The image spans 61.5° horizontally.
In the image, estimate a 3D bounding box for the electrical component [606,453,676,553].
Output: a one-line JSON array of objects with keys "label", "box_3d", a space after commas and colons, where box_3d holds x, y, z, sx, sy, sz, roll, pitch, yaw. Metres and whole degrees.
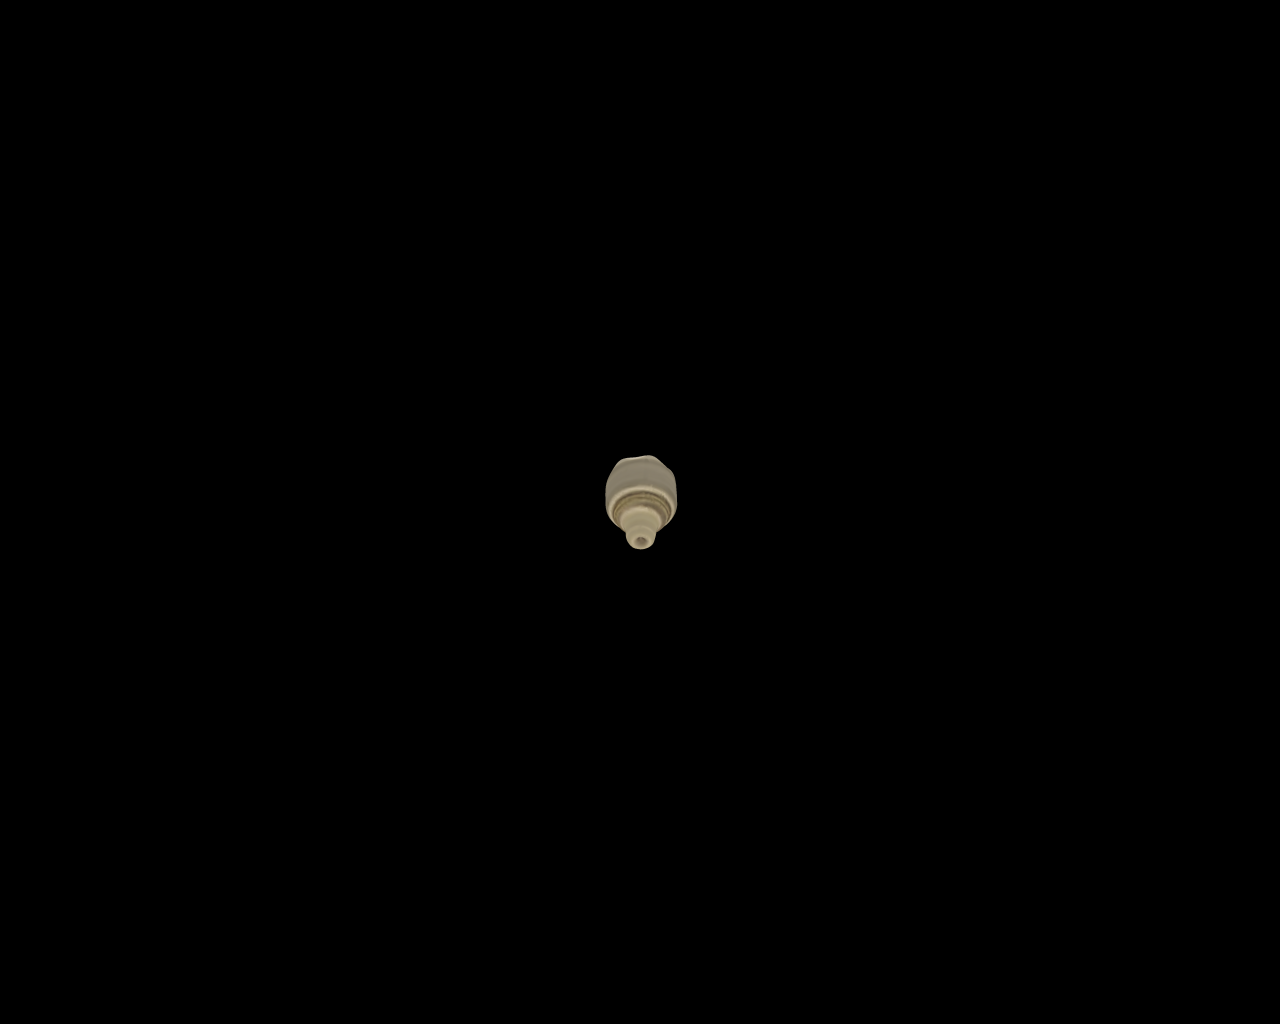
[{"label": "electrical component", "box_3d": [0.001, -0.003, 0.650, 0.043, 0.043, 0.062, 0, 43, 0]}]
